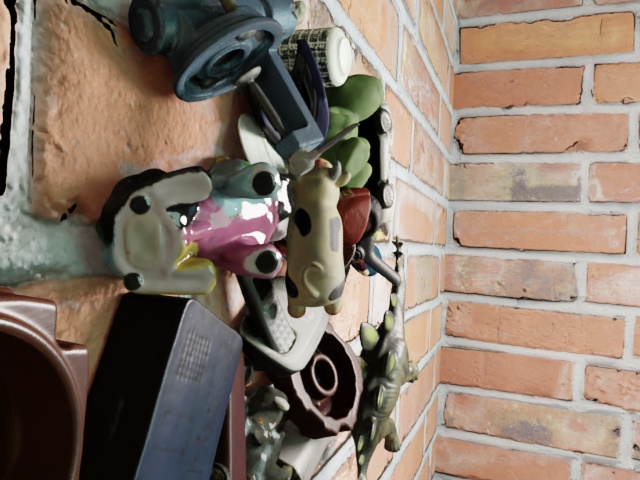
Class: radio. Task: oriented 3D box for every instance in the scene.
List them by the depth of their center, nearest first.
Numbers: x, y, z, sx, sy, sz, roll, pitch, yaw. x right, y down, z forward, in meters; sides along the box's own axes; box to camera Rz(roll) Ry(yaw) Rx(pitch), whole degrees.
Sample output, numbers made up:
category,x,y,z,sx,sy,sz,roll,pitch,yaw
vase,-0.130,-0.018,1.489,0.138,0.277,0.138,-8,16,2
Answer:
category,x,y,z,sx,sy,sz,roll,pitch,yaw
radio,-0.150,0.174,0.493,0.131,0.073,0.229,54,44,-60

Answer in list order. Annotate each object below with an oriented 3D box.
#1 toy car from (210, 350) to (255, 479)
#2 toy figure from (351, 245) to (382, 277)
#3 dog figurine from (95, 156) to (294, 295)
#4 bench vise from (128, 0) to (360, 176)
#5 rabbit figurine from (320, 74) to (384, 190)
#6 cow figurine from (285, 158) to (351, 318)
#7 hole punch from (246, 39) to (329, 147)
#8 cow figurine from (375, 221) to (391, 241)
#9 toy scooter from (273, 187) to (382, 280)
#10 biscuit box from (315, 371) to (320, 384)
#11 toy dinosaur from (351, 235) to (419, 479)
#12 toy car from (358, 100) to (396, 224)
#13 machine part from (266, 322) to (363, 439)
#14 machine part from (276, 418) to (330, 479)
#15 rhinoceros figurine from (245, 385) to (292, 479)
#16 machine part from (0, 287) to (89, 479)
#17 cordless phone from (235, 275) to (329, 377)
category,x,y,z,sx,sy,sz,roll,pitch,yaw
toy car,-0.108,0.203,0.605,0.089,0.053,0.202,57,23,-57
toy figure,0.072,0.020,0.935,0.064,0.058,0.154,67,7,29
dog figurine,-0.112,-0.030,0.539,0.219,0.192,0.108,-137,-140,-71
bench vise,-0.064,-0.176,0.545,0.240,0.129,0.223,58,32,2
rabbit figurine,0.027,-0.171,0.804,0.170,0.159,0.121,-62,156,-11
cow figurine,-0.008,-0.014,0.657,0.127,0.086,0.195,97,-6,-66
hole punch,-0.031,-0.177,0.693,0.115,0.092,0.142,46,22,-63
cow figurine,0.067,-0.009,1.025,0.167,0.098,0.068,116,-13,-51
toy scooter,-0.002,-0.002,0.767,0.183,0.135,0.075,-64,-152,24
biscuit box,0.043,0.268,1.035,0.202,0.059,0.062,12,82,-69
toy dinosaur,0.114,0.233,0.981,0.198,0.105,0.471,43,54,-64
toy car,0.080,-0.124,0.857,0.056,0.074,0.201,3,85,-55
machine part,-0.006,0.207,0.812,0.179,0.056,0.179,36,40,-38
machine part,-0.029,0.309,0.824,0.243,0.079,0.079,-47,135,-61
rhinoceros figurine,-0.091,0.277,0.675,0.112,0.073,0.190,62,37,-36
machine part,-0.221,0.125,0.274,0.201,0.087,0.201,16,78,-70
cordless phone,-0.062,0.071,0.707,0.146,0.089,0.184,-56,136,-54
